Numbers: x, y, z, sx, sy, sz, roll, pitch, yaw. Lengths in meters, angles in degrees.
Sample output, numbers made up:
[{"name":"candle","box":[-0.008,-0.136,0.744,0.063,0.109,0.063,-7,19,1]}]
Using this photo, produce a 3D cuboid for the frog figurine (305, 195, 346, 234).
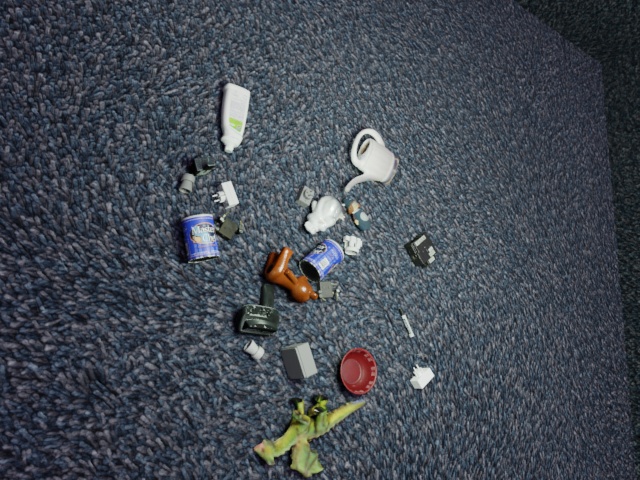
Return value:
[{"name":"frog figurine","box":[0.006,-0.098,1.949,0.161,0.119,0.140,-21,55,-26]}]

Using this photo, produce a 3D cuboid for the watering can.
[{"name":"watering can","box":[0.212,-0.303,2.144,0.223,0.103,0.355,29,61,-23]}]

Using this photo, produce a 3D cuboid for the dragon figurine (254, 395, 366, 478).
[{"name":"dragon figurine","box":[-0.022,0.660,1.719,0.410,0.122,0.243,7,89,-28]}]
